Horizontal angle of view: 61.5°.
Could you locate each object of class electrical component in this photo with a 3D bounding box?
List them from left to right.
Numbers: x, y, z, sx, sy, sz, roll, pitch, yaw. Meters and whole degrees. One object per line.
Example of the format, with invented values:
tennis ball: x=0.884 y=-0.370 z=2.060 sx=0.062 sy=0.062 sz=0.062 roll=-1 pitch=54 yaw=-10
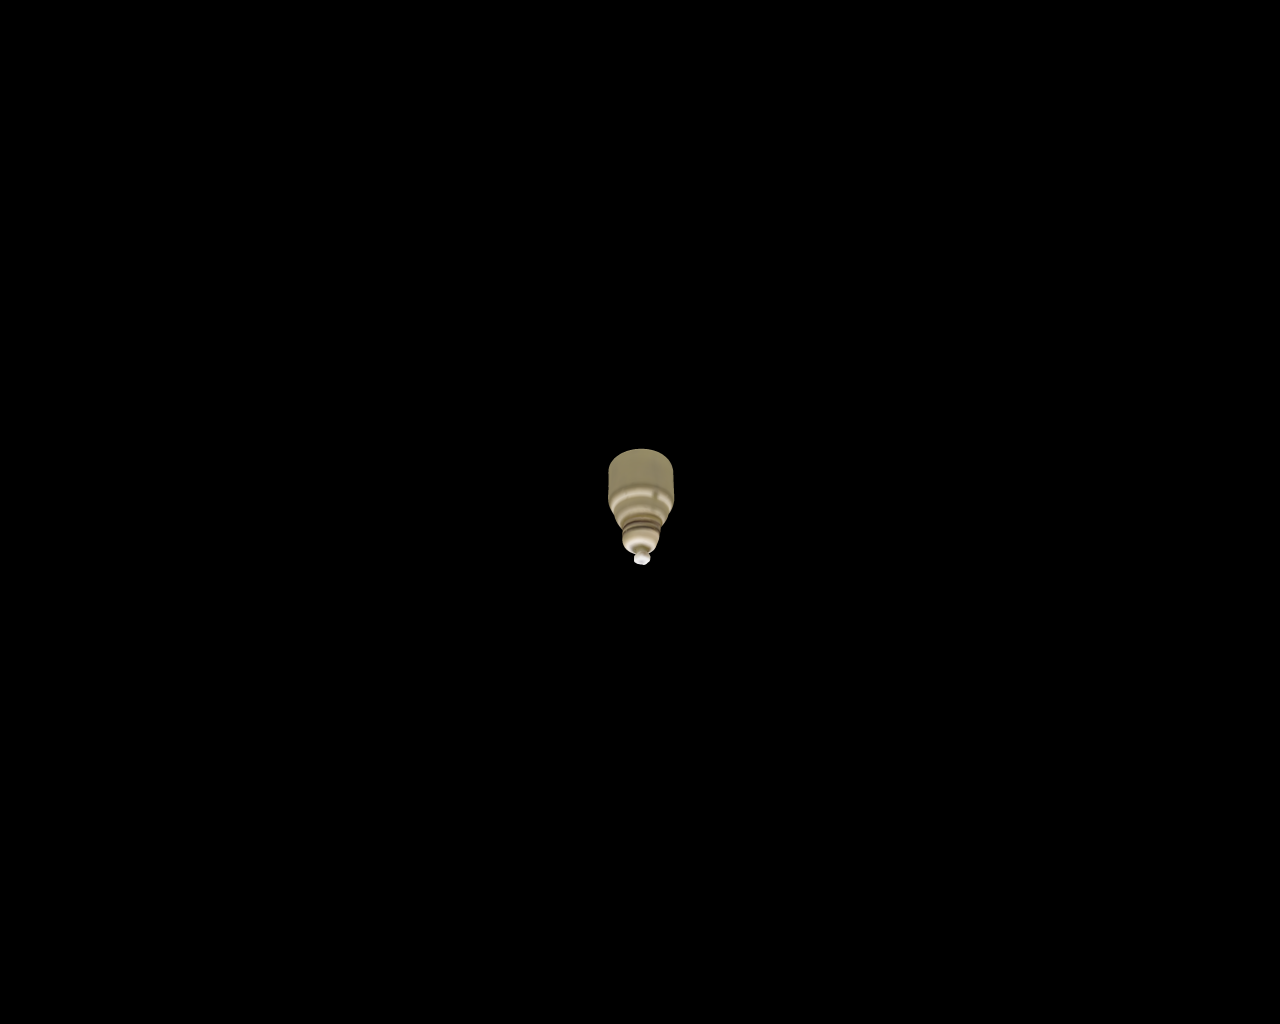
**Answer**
electrical component: x=0.001 y=-0.003 z=0.650 sx=0.040 sy=0.078 sz=0.040 roll=0 pitch=-36 yaw=0
